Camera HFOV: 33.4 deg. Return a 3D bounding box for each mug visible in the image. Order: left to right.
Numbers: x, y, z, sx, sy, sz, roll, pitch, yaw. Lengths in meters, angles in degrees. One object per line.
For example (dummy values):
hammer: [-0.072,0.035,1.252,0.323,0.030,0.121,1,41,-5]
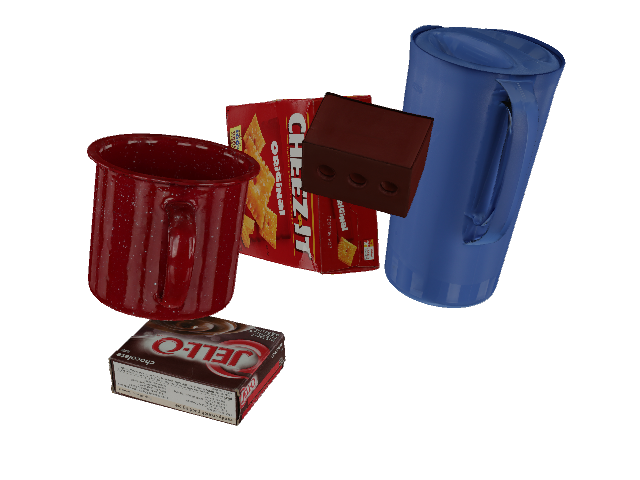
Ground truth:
mug: [-0.081,-0.003,0.575,0.093,0.081,0.117,3,19,-17]

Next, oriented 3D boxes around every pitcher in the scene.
pitcher: [0.130,-0.060,0.952,0.145,0.243,0.149,21,31,24]

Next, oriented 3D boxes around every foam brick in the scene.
foam brick: [0.031,-0.058,0.728,0.078,0.051,0.053,15,-38,10]

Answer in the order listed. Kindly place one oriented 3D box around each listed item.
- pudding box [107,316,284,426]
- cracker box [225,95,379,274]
pudding box: [-0.096,0.097,0.842,0.114,0.039,0.090,9,26,19]
cracker box: [-0.024,-0.059,1.068,0.072,0.164,0.214,-7,8,-25]
